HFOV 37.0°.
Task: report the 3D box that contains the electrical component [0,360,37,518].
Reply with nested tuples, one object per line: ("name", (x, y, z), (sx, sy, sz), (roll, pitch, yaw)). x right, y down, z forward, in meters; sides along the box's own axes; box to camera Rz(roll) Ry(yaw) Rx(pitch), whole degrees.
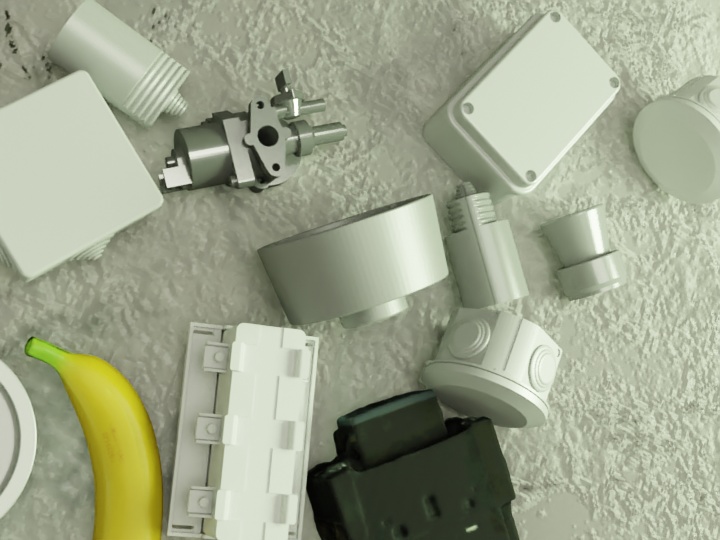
("electrical component", (-0.226, 0.089, 0.560), (0.108, 0.060, 0.108), (3, 81, -19))

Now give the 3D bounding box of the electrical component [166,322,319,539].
("electrical component", (-0.063, 0.093, 0.617), (0.079, 0.063, 0.121), (8, 79, -19))

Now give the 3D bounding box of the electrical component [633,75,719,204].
("electrical component", (0.235, -0.091, 0.745), (0.051, 0.080, 0.080), (-36, 95, -26))

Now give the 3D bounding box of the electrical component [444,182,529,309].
("electrical component", (0.078, -0.017, 0.696), (0.043, 0.043, 0.081), (-14, 87, -21))

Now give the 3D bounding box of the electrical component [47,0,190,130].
("electrical component", (-0.137, -0.117, 0.633), (0.081, 0.043, 0.043), (36, 72, -12))

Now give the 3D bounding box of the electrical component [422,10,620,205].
("electrical component", (0.108, -0.107, 0.713), (0.078, 0.057, 0.113), (46, 70, -8))

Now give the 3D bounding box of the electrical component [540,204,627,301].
("electrical component", (0.150, -0.012, 0.720), (0.045, 0.045, 0.055), (-19, 89, -21))

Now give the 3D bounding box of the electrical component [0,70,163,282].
("electrical component", (-0.174, -0.050, 0.607), (0.100, 0.048, 0.099), (-32, 93, -21))

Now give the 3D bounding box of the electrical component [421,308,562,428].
("electrical component", (0.083, 0.062, 0.667), (0.080, 0.080, 0.051), (28, 68, -14))

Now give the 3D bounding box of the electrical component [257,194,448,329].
("electrical component", (0.000, 0.000, 0.634), (0.108, 0.108, 0.060), (-20, 95, -21))
